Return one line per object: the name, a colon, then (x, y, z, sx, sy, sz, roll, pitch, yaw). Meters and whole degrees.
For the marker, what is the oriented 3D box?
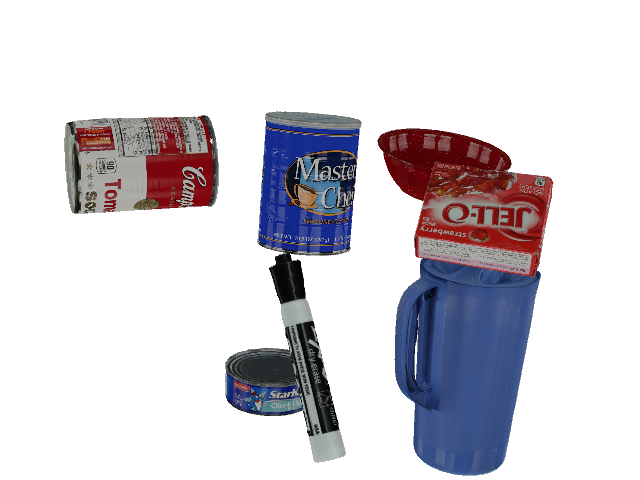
marker: (-0.008, 0.067, 0.617, 0.020, 0.121, 0.020, -13, -7, -2)

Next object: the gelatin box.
gelatin box: (0.118, -0.017, 0.771, 0.089, 0.073, 0.030, 9, -37, 13)

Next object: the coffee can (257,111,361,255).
coffee can: (-0.013, -0.063, 1.148, 0.103, 0.140, 0.103, 4, 12, -1)

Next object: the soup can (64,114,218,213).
soup can: (-0.131, -0.056, 0.777, 0.102, 0.068, 0.069, -4, 1, -18)

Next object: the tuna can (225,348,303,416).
tuna can: (-0.047, 0.133, 1.003, 0.086, 0.034, 0.086, 3, 16, -1)

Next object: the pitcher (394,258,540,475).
pitcher: (0.161, 0.140, 1.212, 0.149, 0.243, 0.145, 7, 17, 9)

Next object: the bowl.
bowl: (0.144, -0.084, 1.283, 0.162, 0.055, 0.162, 7, 23, -3)
